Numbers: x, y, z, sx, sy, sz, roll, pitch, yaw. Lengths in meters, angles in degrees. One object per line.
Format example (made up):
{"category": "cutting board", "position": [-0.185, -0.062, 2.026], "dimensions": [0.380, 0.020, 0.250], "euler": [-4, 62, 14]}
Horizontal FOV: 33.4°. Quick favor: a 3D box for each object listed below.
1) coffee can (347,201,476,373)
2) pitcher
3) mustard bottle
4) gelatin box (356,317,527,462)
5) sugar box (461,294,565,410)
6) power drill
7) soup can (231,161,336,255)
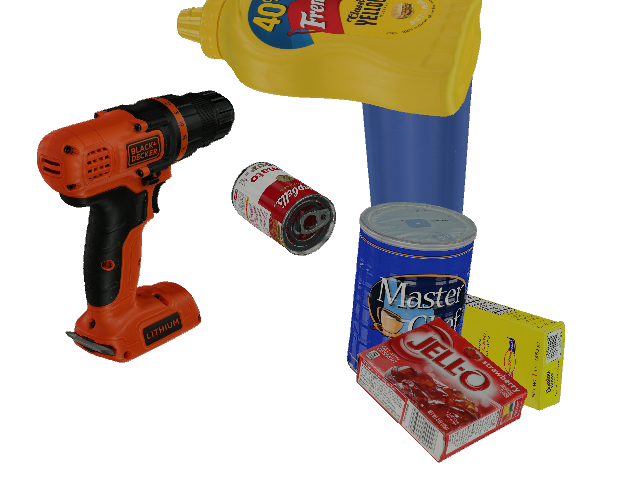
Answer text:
{"category": "coffee can", "position": [0.080, 0.048, 0.956], "dimensions": [0.103, 0.140, 0.103], "euler": [4, 22, -2]}
{"category": "pitcher", "position": [0.119, -0.127, 1.249], "dimensions": [0.149, 0.243, 0.145], "euler": [-5, 25, -5]}
{"category": "mustard bottle", "position": [0.000, -0.128, 0.674], "dimensions": [0.192, 0.058, 0.096], "euler": [9, 47, 15]}
{"category": "gelatin box", "position": [0.078, 0.095, 0.701], "dimensions": [0.073, 0.030, 0.089], "euler": [-20, 44, -31]}
{"category": "sugar box", "position": [0.186, 0.117, 1.190], "dimensions": [0.177, 0.093, 0.048], "euler": [14, 19, 43]}
{"category": "power drill", "position": [-0.132, -0.015, 0.816], "dimensions": [0.057, 0.188, 0.184], "euler": [16, 26, 34]}
{"category": "soup can", "position": [-0.040, -0.035, 1.126], "dimensions": [0.068, 0.068, 0.102], "euler": [0, 23, -39]}
